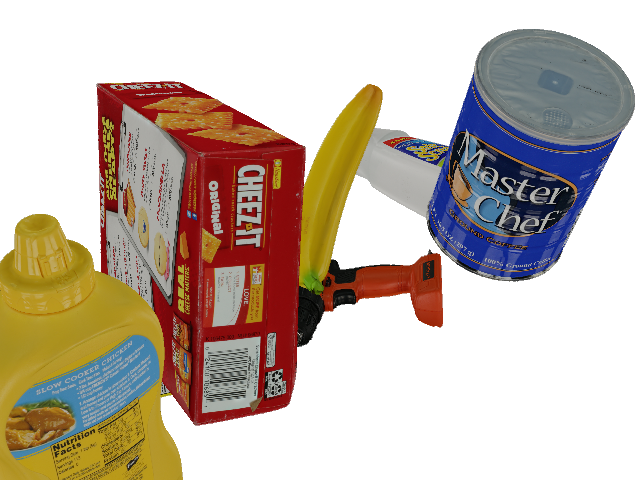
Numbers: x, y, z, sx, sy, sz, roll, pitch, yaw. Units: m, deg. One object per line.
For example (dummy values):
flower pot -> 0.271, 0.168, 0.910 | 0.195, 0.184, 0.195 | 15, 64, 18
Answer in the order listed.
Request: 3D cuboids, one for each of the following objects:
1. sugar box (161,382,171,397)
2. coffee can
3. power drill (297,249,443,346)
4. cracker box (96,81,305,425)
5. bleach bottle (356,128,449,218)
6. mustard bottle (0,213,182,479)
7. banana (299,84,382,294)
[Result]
sugar box -> -0.168, 0.106, 0.986 | 0.176, 0.048, 0.093 | -14, 35, -17
coffee can -> 0.137, -0.055, 0.718 | 0.102, 0.103, 0.140 | 0, -40, -11
power drill -> 0.047, 0.065, 1.233 | 0.188, 0.057, 0.184 | 0, 28, 7
cracker box -> -0.084, -0.005, 0.686 | 0.072, 0.164, 0.214 | -5, 20, -25
bleach bottle -> 0.097, -0.068, 1.071 | 0.102, 0.068, 0.251 | -14, 26, -36
mustard bottle -> -0.118, 0.072, 0.501 | 0.096, 0.192, 0.058 | -26, 43, -31
banana -> 0.010, -0.037, 0.889 | 0.037, 0.197, 0.070 | 29, -26, -29
